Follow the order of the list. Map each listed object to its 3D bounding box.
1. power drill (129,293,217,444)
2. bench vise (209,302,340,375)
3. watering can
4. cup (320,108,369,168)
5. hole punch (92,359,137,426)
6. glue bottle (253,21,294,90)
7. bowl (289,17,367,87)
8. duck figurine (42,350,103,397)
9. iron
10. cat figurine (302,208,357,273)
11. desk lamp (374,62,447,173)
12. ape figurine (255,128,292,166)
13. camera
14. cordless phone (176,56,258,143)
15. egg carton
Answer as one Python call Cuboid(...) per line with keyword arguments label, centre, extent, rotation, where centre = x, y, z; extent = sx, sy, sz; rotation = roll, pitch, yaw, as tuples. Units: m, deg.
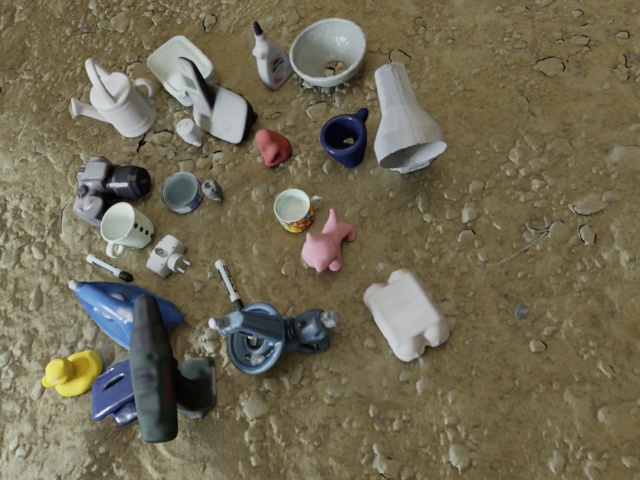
Cuboid(label="power drill", centre=(-0.251, 0.225, 0.964), extent=(0.075, 0.209, 0.229), rotation=(-13, 65, 9))
Cuboid(label="bench vise", centre=(-0.082, 0.139, 0.950), extent=(0.207, 0.220, 0.121), rotation=(-32, 63, 0))
Cuboid(label="watering can", centre=(-0.457, -0.314, 1.256), extent=(0.173, 0.194, 0.100), rotation=(-42, 64, -5))
Cuboid(label="cup", centre=(0.061, -0.195, 1.123), extent=(0.091, 0.095, 0.118), rotation=(34, 79, 25))
Cuboid(label="hole punch", centre=(-0.362, 0.271, 1.040), extent=(0.108, 0.091, 0.101), rotation=(-33, 63, 0))
Cuboid(label="glue bottle", centre=(-0.109, -0.396, 1.210), extent=(0.037, 0.173, 0.078), rotation=(33, 79, 25))
Cuboid(label="bowl", centre=(0.024, -0.388, 1.226), extent=(0.167, 0.075, 0.167), rotation=(-5, 66, 13))
Cuboid(label="duck figurine", centre=(-0.473, 0.246, 1.083), extent=(0.104, 0.086, 0.077), rotation=(-38, 63, -3))
Cuboid(label="iron", centre=(-0.394, 0.124, 1.083), extent=(0.257, 0.142, 0.119), rotation=(22, 75, 22))
Cuboid(label="cat figurine", centre=(0.010, 0.004, 1.040), extent=(0.067, 0.118, 0.128), rotation=(16, 73, 21))
Cuboid(label="desk lamp", centre=(0.151, -0.204, 1.037), extent=(0.118, 0.214, 0.203), rotation=(-15, 65, 9))
Cuboid(label="ape figurine", centre=(-0.103, -0.197, 1.169), extent=(0.076, 0.092, 0.078), rotation=(2, 68, 16))
Cuboid(label="camera", centre=(-0.442, -0.112, 1.219), extent=(0.136, 0.101, 0.143), rotation=(-1, 68, 15))
Cuboid(label="cordless phone", centre=(-0.221, -0.295, 1.190), extent=(0.147, 0.185, 0.094), rotation=(24, 76, 23))
Cuboid(label="egg carton", centre=(0.148, 0.126, 0.978), extent=(0.107, 0.069, 0.150), rotation=(-32, 63, 0))
